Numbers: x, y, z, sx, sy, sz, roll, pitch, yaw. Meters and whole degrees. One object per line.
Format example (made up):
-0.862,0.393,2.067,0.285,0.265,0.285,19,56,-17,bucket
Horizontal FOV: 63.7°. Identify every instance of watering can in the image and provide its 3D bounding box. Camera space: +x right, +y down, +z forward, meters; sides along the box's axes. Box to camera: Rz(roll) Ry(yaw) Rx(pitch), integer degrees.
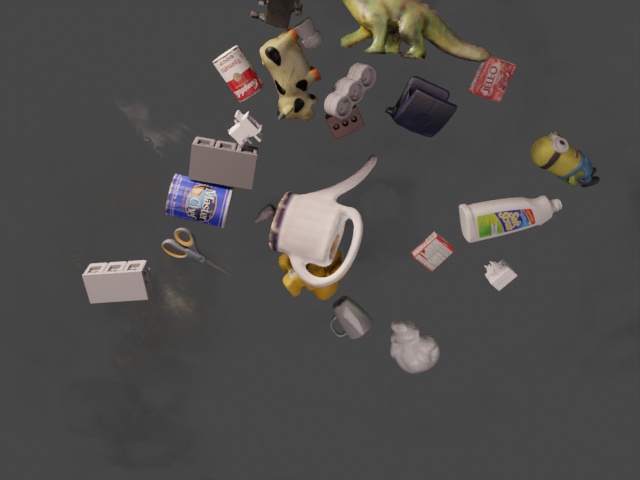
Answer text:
0.004,-0.063,1.255,0.225,0.103,0.350,16,82,13,watering can

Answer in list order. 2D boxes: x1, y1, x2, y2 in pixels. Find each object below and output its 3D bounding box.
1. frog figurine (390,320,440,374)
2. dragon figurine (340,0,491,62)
0.263,0.298,1.461,0.137,0.126,0.156,-8,132,23,frog figurine
0.169,-0.503,1.064,0.410,0.124,0.239,2,109,-6,dragon figurine
